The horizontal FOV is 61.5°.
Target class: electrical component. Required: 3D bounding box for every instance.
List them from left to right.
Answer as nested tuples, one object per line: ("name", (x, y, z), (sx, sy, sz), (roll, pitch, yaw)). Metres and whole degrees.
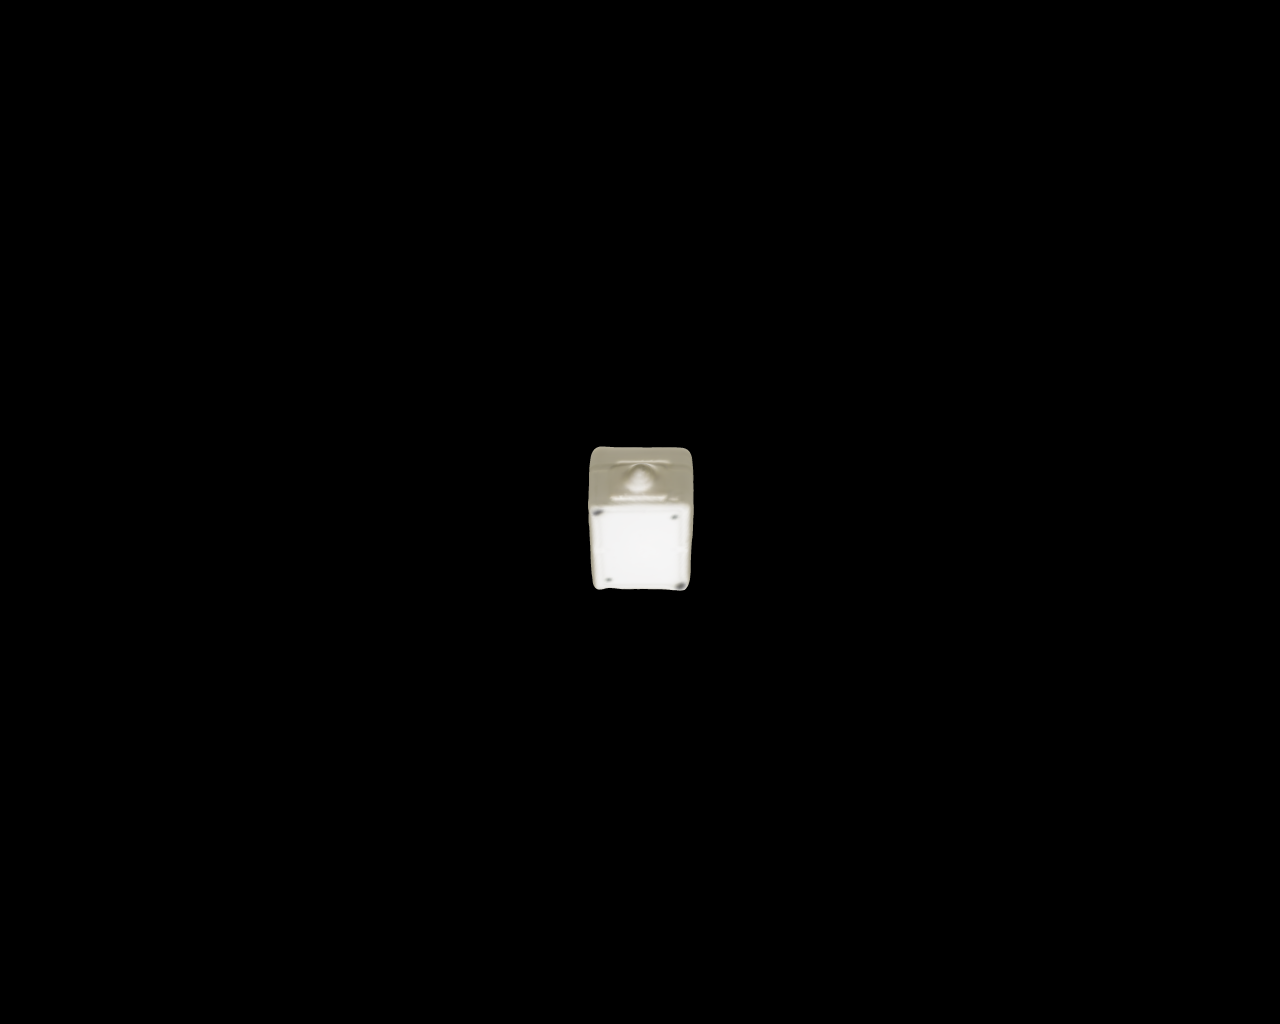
("electrical component", (0.001, -0.003, 0.650), (0.062, 0.061, 0.096), (0, -43, 0))
